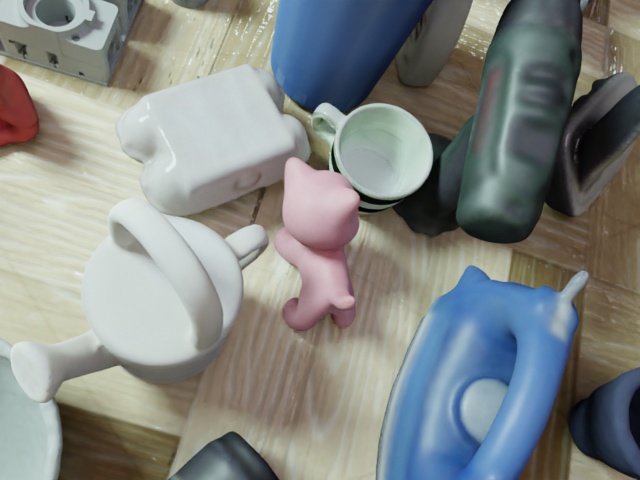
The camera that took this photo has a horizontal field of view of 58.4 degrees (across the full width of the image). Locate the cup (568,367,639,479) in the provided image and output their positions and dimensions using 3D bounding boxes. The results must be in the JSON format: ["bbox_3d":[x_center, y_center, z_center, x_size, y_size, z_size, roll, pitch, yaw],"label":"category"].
[{"bbox_3d":[0.270,0.154,0.489,0.118,0.095,0.091,-18,77,-20],"label":"cup"}]

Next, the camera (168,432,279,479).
[{"bbox_3d":[-0.078,0.208,0.375,0.137,0.100,0.143,-40,85,-23],"label":"camera"}]

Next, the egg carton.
[{"bbox_3d":[-0.087,-0.084,0.489,0.150,0.069,0.107,-26,80,-21],"label":"egg carton"}]

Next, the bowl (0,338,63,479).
[{"bbox_3d":[-0.249,0.141,0.366,0.168,0.074,0.167,5,70,-13],"label":"bowl"}]

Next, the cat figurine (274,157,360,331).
[{"bbox_3d":[0.004,0.002,0.458,0.067,0.117,0.128,-8,74,-17],"label":"cat figurine"}]

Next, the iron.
[{"bbox_3d":[0.125,0.137,0.431,0.118,0.141,0.258,29,67,-3],"label":"iron"}]

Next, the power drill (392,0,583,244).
[{"bbox_3d":[0.134,-0.094,0.476,0.076,0.208,0.230,15,68,-9],"label":"power drill"}]

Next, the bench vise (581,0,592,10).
[{"bbox_3d":[0.297,-0.336,0.596,0.122,0.219,0.207,1,71,-14],"label":"bench vise"}]

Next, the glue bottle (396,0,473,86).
[{"bbox_3d":[0.116,-0.221,0.533,0.037,0.173,0.078,-3,72,-15],"label":"glue bottle"}]

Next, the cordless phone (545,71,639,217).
[{"bbox_3d":[0.287,-0.113,0.535,0.094,0.185,0.148,43,67,3],"label":"cordless phone"}]

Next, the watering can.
[{"bbox_3d":[-0.106,0.041,0.373,0.101,0.194,0.173,33,67,-2],"label":"watering can"}]

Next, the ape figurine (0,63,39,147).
[{"bbox_3d":[-0.259,-0.111,0.440,0.078,0.092,0.076,23,67,-6],"label":"ape figurine"}]
